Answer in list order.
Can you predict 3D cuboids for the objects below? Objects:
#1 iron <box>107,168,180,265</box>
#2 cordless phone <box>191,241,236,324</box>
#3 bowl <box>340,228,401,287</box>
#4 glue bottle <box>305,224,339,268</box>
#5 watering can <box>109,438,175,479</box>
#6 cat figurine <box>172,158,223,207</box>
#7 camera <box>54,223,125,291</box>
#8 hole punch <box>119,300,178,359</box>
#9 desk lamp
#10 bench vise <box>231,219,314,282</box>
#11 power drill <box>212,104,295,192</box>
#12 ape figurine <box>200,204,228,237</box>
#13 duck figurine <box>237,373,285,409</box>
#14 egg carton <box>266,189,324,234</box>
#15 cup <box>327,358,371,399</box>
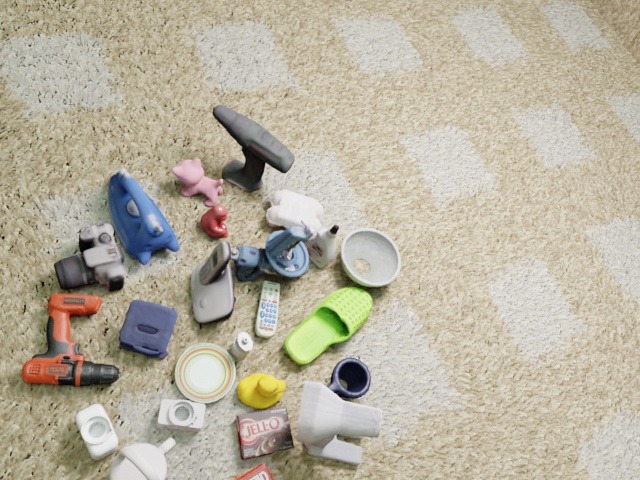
[{"bbox_3d":[-0.423,-0.080,1.321,0.119,0.141,0.258,-26,74,-30],"label":"iron"},{"bbox_3d":[-0.229,0.094,1.273,0.094,0.185,0.147,-4,64,-22],"label":"cordless phone"},{"bbox_3d":[0.122,0.056,1.491,0.168,0.074,0.167,9,60,-16],"label":"bowl"},{"bbox_3d":[0.013,0.005,1.419,0.078,0.173,0.037,44,57,7],"label":"glue bottle"},{"bbox_3d":[-0.336,0.432,1.045,0.101,0.194,0.173,27,57,-5],"label":"watering can"},{"bbox_3d":[-0.301,-0.153,1.421,0.128,0.117,0.067,20,58,-9],"label":"cat figurine"},{"bbox_3d":[-0.506,0.043,1.248,0.137,0.100,0.143,-16,69,-27],"label":"camera"},{"bbox_3d":[-0.365,0.192,1.225,0.109,0.091,0.101,17,58,-11],"label":"hole punch"},{"bbox_3d":[0.030,0.383,1.196,0.203,0.213,0.118,16,58,-11],"label":"desk lamp"},{"bbox_3d":[-0.104,0.034,1.331,0.208,0.219,0.121,-17,69,-27],"label":"bench vise"},{"bbox_3d":[-0.182,-0.219,1.447,0.230,0.208,0.076,28,57,-4],"label":"power drill"},{"bbox_3d":[-0.251,-0.054,1.401,0.076,0.092,0.078,19,58,-10],"label":"ape figurine"},{"bbox_3d":[-0.125,0.322,1.247,0.105,0.086,0.077,6,61,-17],"label":"duck figurine"},{"bbox_3d":[-0.064,-0.067,1.491,0.150,0.069,0.107,16,58,-12],"label":"egg carton"},{"bbox_3d":[0.049,0.330,1.303,0.118,0.095,0.091,-22,72,-29],"label":"cup"}]
